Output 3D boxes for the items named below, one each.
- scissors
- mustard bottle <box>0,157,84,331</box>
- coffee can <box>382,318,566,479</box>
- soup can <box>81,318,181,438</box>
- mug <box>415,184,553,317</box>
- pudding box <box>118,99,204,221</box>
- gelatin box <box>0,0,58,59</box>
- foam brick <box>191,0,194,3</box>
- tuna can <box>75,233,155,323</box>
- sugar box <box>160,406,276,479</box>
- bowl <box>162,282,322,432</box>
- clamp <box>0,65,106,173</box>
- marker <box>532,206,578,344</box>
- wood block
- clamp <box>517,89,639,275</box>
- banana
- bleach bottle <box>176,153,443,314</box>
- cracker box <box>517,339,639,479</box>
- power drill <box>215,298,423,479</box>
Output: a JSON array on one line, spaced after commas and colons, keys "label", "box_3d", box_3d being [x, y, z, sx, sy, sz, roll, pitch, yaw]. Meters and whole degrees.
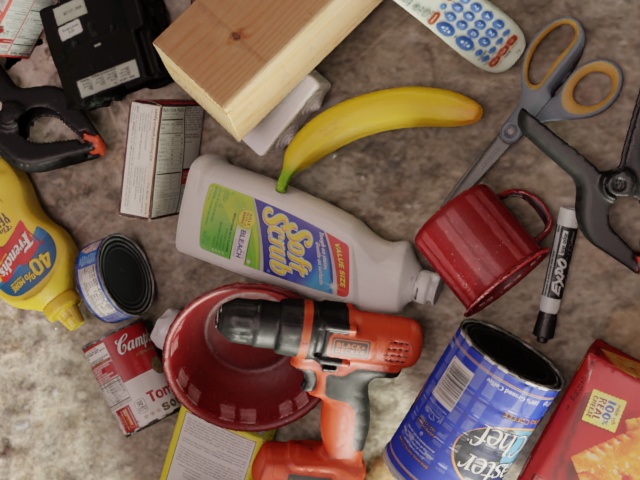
[{"label": "scissors", "box_3d": [0.187, -0.092, 0.922, 0.096, 0.016, 0.202, 29, 106, 17]}, {"label": "mustard bottle", "box_3d": [-0.307, 0.014, 1.112, 0.096, 0.058, 0.192, -39, 82, 8]}, {"label": "coffee can", "box_3d": [0.132, 0.154, 0.925, 0.103, 0.102, 0.140, 33, 107, 16]}, {"label": "soup can", "box_3d": [-0.187, 0.139, 1.072, 0.069, 0.068, 0.102, -29, 85, 22]}, {"label": "mug", "box_3d": [0.145, 0.000, 0.917, 0.117, 0.093, 0.081, -36, 76, -7]}, {"label": "pudding box", "box_3d": [-0.151, -0.079, 1.021, 0.039, 0.090, 0.113, 10, 100, 20]}, {"label": "gelatin box", "box_3d": [-0.309, -0.228, 1.078, 0.030, 0.073, 0.089, 39, 109, 14]}, {"label": "foam brick", "box_3d": [-0.087, -0.244, 0.997, 0.051, 0.053, 0.078, 6, 98, 22]}, {"label": "tuna can", "box_3d": [-0.203, 0.039, 1.058, 0.034, 0.086, 0.086, -20, 88, 25]}, {"label": "sugar box", "box_3d": [-0.113, 0.252, 1.068, 0.093, 0.048, 0.176, 22, 107, 16]}, {"label": "bowl", "box_3d": [-0.066, 0.100, 1.005, 0.162, 0.055, 0.162, -1, 115, -2]}, {"label": "clamp", "box_3d": [-0.322, -0.114, 1.093, 0.210, 0.036, 0.164, 23, 76, 14]}, {"label": "marker", "box_3d": [0.205, 0.031, 0.927, 0.020, 0.020, 0.121, 14, 101, 20]}, {"label": "wood block", "box_3d": [-0.033, -0.198, 0.918, 0.091, 0.090, 0.206, 44, 84, 12]}, {"label": "clamp", "box_3d": [0.234, -0.051, 0.887, 0.120, 0.039, 0.171, -9, 96, 16]}, {"label": "banana", "box_3d": [0.047, -0.101, 0.960, 0.198, 0.037, 0.069, -21, 68, 15]}, {"label": "bleach bottle", "box_3d": [-0.006, 0.001, 0.988, 0.251, 0.068, 0.102, 18, 104, 17]}, {"label": "cracker box", "box_3d": [0.285, 0.207, 0.886, 0.214, 0.072, 0.164, 29, 106, 16]}, {"label": "power drill", "box_3d": [-0.012, 0.141, 0.963, 0.184, 0.057, 0.188, 9, 115, -5]}]
